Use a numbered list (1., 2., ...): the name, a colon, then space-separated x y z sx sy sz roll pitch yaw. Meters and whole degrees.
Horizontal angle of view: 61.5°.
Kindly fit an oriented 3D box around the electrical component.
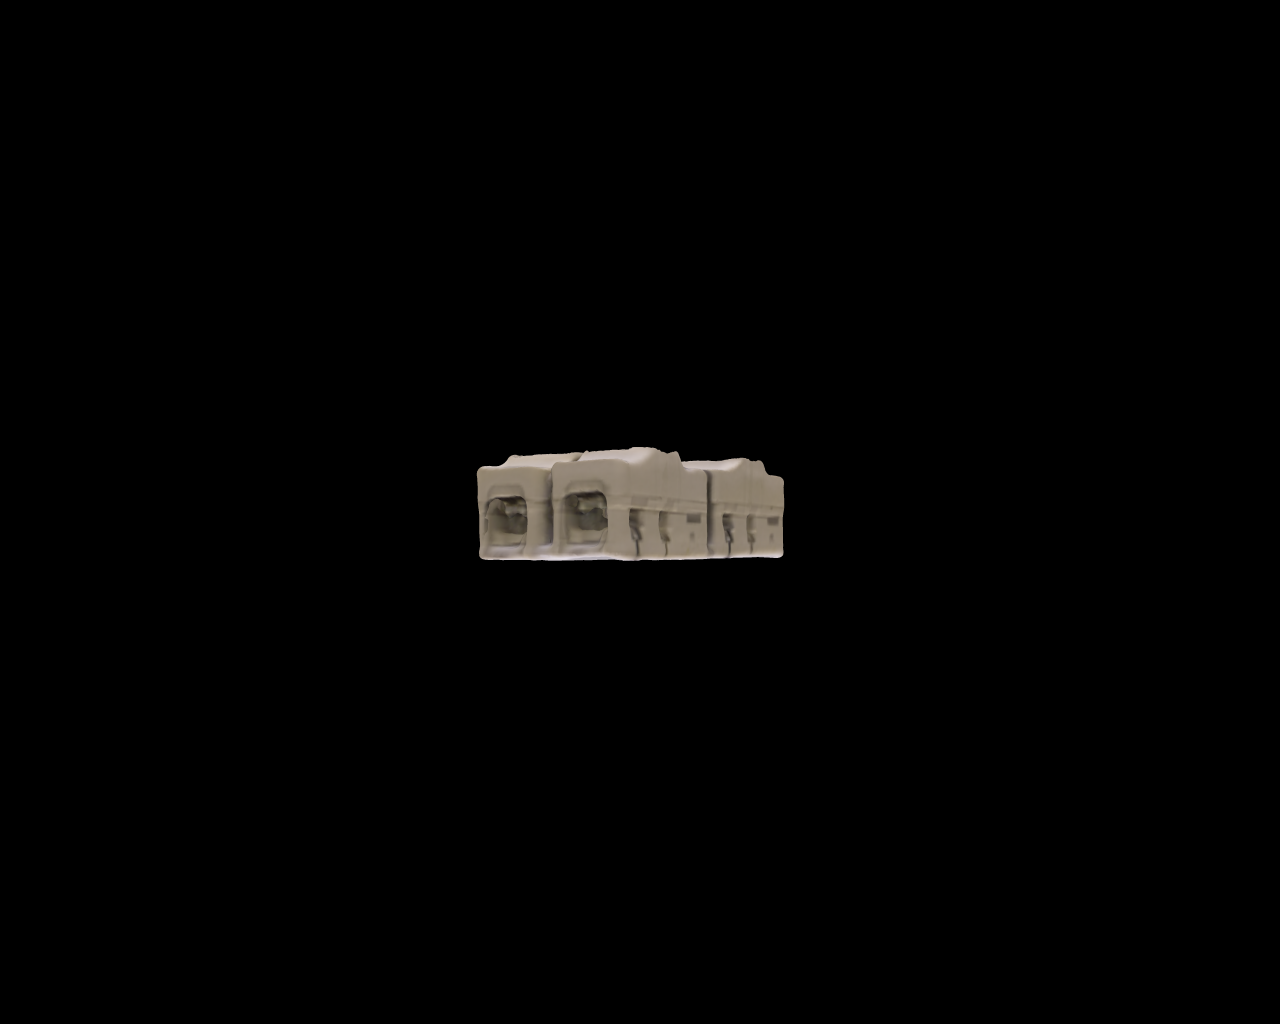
1. electrical component: 0.001 -0.003 0.650 0.105 0.060 0.186 -2 -3 36
